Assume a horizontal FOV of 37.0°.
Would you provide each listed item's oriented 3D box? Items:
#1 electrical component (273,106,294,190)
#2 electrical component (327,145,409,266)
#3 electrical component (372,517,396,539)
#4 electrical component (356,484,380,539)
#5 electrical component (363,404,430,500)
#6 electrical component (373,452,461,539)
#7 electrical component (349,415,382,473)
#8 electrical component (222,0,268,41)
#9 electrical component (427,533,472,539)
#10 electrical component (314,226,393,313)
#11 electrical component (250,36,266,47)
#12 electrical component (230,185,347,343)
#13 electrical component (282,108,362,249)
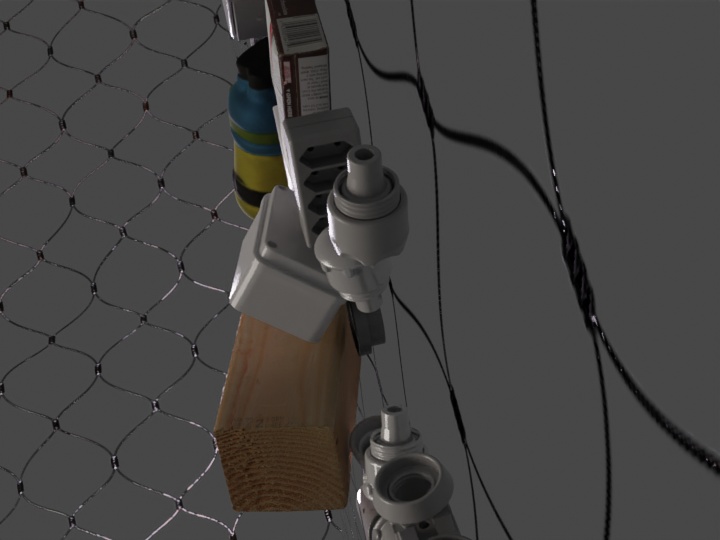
[{"bbox_3d":[-0.040,-0.097,0.856,0.079,0.043,0.077,-146,44,-82],"label":"electrical component"},{"bbox_3d":[0.004,-0.036,0.566,0.043,0.043,0.062,-108,10,-45],"label":"electrical component"},{"bbox_3d":[0.038,0.185,0.701,0.062,0.048,0.048,-120,18,-50],"label":"electrical component"},{"bbox_3d":[0.026,0.217,0.876,0.077,0.043,0.079,-138,37,-80],"label":"electrical component"},{"bbox_3d":[0.024,0.118,0.696,0.048,0.048,0.062,-120,26,-72],"label":"electrical component"},{"bbox_3d":[0.035,0.141,0.633,0.066,0.048,0.055,-111,3,-57],"label":"electrical component"},{"bbox_3d":[0.018,0.148,0.828,0.044,0.044,0.065,-108,4,-46],"label":"electrical component"},{"bbox_3d":[-0.088,-0.244,0.925,0.096,0.062,0.061,105,152,-77],"label":"electrical component"},{"bbox_3d":[0.032,0.187,0.580,0.077,0.079,0.043,84,162,-48],"label":"electrical component"},{"bbox_3d":[0.000,0.000,0.682,0.048,0.048,0.062,-109,2,-48],"label":"electrical component"},{"bbox_3d":[-0.076,-0.197,1.010,0.065,0.044,0.044,78,177,-59],"label":"electrical component"},{"bbox_3d":[-0.049,-0.007,0.819,0.057,0.078,0.113,-59,14,26],"label":"electrical component"},{"bbox_3d":[-0.025,-0.071,0.746,0.075,0.047,0.083,-110,10,-58],"label":"electrical component"}]
